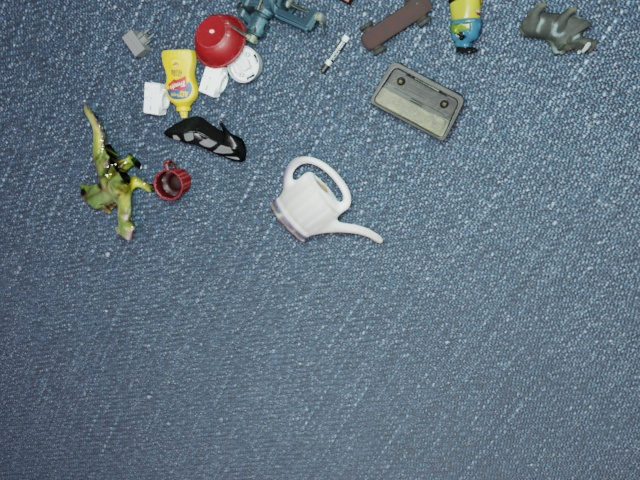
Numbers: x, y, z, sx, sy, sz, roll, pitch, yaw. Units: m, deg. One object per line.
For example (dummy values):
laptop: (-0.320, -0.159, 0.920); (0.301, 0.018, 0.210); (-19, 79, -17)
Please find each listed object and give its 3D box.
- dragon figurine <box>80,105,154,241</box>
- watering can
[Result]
dragon figurine: (-0.673, -0.188, 1.600); (0.240, 0.123, 0.411); (-33, 87, 25)
watering can: (0.005, -0.075, 1.494); (0.222, 0.105, 0.347); (-38, 95, 18)
